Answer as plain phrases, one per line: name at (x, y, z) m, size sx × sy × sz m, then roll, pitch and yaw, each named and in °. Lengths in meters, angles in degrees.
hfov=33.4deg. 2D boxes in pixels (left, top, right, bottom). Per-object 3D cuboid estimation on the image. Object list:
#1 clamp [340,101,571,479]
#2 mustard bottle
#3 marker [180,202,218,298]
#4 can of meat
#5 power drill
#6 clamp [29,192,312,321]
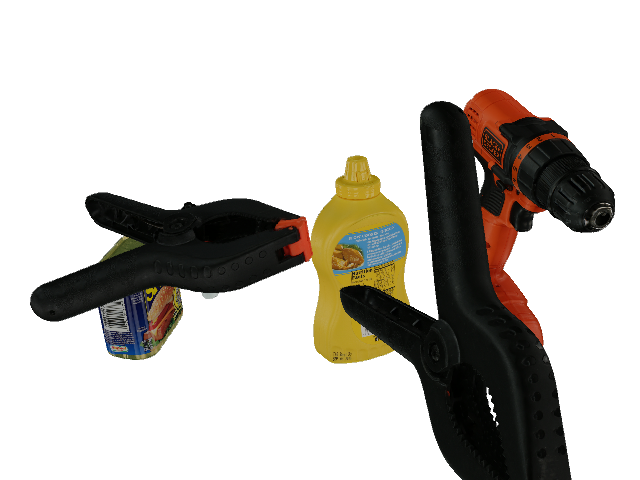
clamp at (0.073, 0.044, 0.539) m, size 0.036 × 0.165 × 0.210 m, roll -6°, pitch 45°, yaw -24°
mustard bottle at (0.037, 0.015, 0.994) m, size 0.096 × 0.192 × 0.058 m, roll -13°, pitch 24°, yaw -24°
marker at (-0.136, 0.011, 1.203) m, size 0.020 × 0.121 × 0.020 m, roll -8°, pitch 29°, yaw 4°
can of meat at (-0.170, 0.052, 1.004) m, size 0.057 × 0.084 × 0.102 m, roll 3°, pitch 27°, yaw 15°
power drill at (0.157, -0.004, 0.835) m, size 0.057 × 0.188 × 0.184 m, roll -3°, pitch 32°, yaw -18°
clamp at (-0.094, 0.010, 0.663) m, size 0.172 × 0.039 × 0.120 m, roll 0°, pitch 42°, yaw 21°
